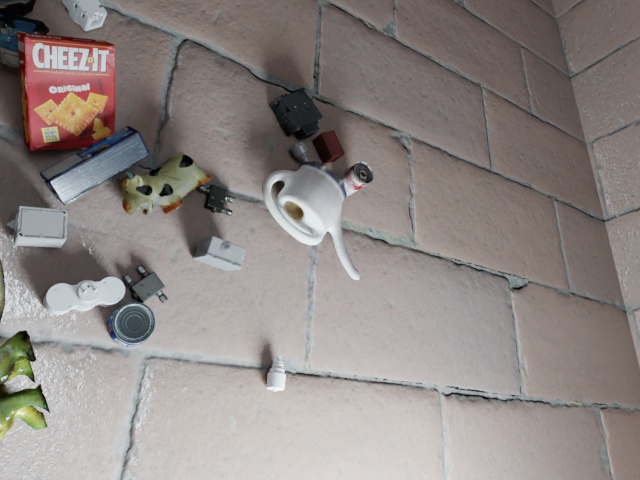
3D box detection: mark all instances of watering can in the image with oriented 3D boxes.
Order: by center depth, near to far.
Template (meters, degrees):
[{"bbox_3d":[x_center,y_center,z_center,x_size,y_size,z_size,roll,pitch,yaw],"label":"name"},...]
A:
[{"bbox_3d":[0.004,-0.068,1.341,0.345,0.229,0.102,41,-39,-13],"label":"watering can"}]

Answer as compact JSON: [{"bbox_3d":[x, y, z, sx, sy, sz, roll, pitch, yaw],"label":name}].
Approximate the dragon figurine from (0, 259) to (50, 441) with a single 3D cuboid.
[{"bbox_3d":[-0.564,0.235,0.784,0.245,0.410,0.121,-18,1,-32],"label":"dragon figurine"}]
